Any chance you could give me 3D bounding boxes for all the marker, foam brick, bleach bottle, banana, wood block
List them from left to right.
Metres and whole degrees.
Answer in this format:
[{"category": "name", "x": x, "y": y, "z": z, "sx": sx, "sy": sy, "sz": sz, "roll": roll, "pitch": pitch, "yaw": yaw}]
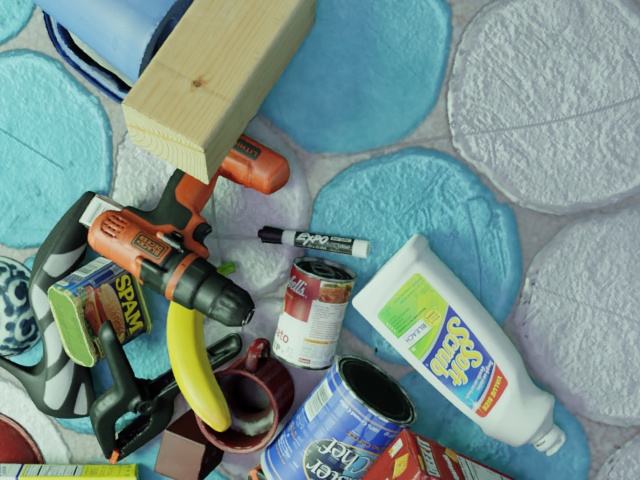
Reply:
[{"category": "foam brick", "x": -0.139, "y": 0.227, "z": 1.173, "sx": 0.051, "sy": 0.078, "sz": 0.053, "roll": 20, "pitch": 106, "yaw": 13}, {"category": "banana", "x": -0.123, "y": 0.101, "z": 1.095, "sx": 0.069, "sy": 0.037, "sz": 0.198, "roll": 1, "pitch": 58, "yaw": -3}, {"category": "wood block", "x": -0.092, "y": -0.172, "z": 1.022, "sx": 0.091, "sy": 0.090, "sz": 0.206, "roll": 29, "pitch": 72, "yaw": 8}, {"category": "marker", "x": -0.007, "y": 0.001, "z": 1.121, "sx": 0.121, "sy": 0.020, "sz": 0.020, "roll": 8, "pitch": 103, "yaw": 15}, {"category": "bleach bottle", "x": 0.154, "y": 0.115, "z": 1.076, "sx": 0.251, "sy": 0.068, "sz": 0.103, "roll": 44, "pitch": 110, "yaw": 2}]

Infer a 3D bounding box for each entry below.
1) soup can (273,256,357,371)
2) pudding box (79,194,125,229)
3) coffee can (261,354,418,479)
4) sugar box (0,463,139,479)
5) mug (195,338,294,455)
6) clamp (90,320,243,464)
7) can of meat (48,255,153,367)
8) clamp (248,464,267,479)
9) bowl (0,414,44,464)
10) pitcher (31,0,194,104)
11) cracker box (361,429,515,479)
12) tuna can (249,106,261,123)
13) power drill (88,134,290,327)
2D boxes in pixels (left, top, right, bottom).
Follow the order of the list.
[{"category": "soup can", "x": -0.006, "y": 0.076, "z": 1.110, "sx": 0.068, "sy": 0.068, "sz": 0.102, "roll": 17, "pitch": 106, "yaw": 12}, {"category": "pudding box", "x": -0.189, "y": 0.001, "z": 1.134, "sx": 0.113, "sy": 0.090, "sz": 0.039, "roll": 29, "pitch": 80, "yaw": 10}, {"category": "coffee can", "x": 0.019, "y": 0.204, "z": 1.109, "sx": 0.103, "sy": 0.102, "sz": 0.140, "roll": 39, "pitch": 108, "yaw": 6}, {"category": "sugar box", "x": -0.296, "y": 0.306, "z": 1.223, "sx": 0.176, "sy": 0.048, "sz": 0.093, "roll": 0, "pitch": 102, "yaw": -6}, {"category": "mug", "x": -0.074, "y": 0.160, "z": 1.138, "sx": 0.093, "sy": 0.081, "sz": 0.117, "roll": 13, "pitch": 104, "yaw": 13}, {"category": "clamp", "x": -0.184, "y": 0.168, "z": 1.173, "sx": 0.164, "sy": 0.036, "sz": 0.210, "roll": 4, "pitch": 129, "yaw": -28}, {"category": "can of meat", "x": -0.238, "y": 0.075, "z": 1.150, "sx": 0.058, "sy": 0.083, "sz": 0.102, "roll": 14, "pitch": 126, "yaw": 40}, {"category": "clamp", "x": -0.038, "y": 0.333, "z": 1.184, "sx": 0.120, "sy": 0.039, "sz": 0.171, "roll": -37, "pitch": 80, "yaw": 22}, {"category": "bowl", "x": -0.410, "y": 0.287, "z": 1.275, "sx": 0.162, "sy": 0.055, "sz": 0.162, "roll": 3, "pitch": 101, "yaw": 15}, {"category": "pitcher", "x": -0.232, "y": -0.258, "z": 1.083, "sx": 0.243, "sy": 0.145, "sz": 0.149, "roll": 35, "pitch": 81, "yaw": 11}, {"category": "cracker box", "x": 0.127, "y": 0.303, "z": 1.066, "sx": 0.213, "sy": 0.072, "sz": 0.164, "roll": 28, "pitch": 110, "yaw": -24}, {"category": "tuna can", "x": -0.101, "y": -0.152, "z": 1.086, "sx": 0.086, "sy": 0.034, "sz": 0.086, "roll": 1, "pitch": 64, "yaw": -2}, {"category": "power drill", "x": -0.109, "y": -0.020, "z": 1.066, "sx": 0.184, "sy": 0.187, "sz": 0.057, "roll": 30, "pitch": 151, "yaw": 10}]
